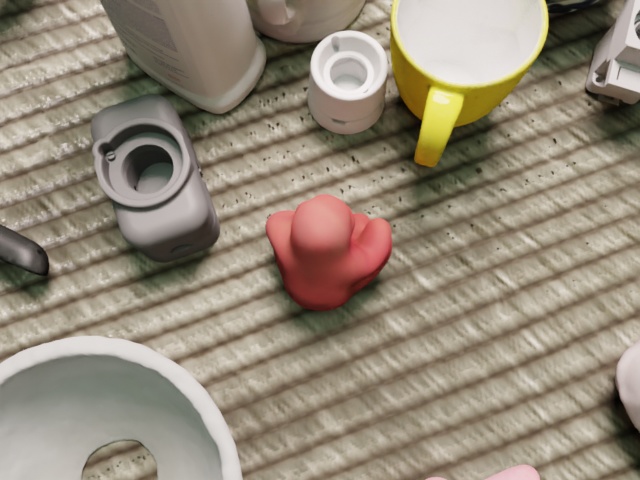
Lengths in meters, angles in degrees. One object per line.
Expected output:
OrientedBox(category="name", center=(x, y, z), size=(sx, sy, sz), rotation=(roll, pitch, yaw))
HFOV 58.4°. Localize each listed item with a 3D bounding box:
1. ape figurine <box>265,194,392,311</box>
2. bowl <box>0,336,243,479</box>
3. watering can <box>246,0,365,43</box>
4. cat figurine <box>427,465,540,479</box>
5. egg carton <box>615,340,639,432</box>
OrientedBox(category="ape figurine", center=(0.003, 0.001, 0.339), size=(0.077, 0.092, 0.076), rotation=(25, 78, 5))
OrientedBox(category="bowl", center=(-0.121, 0.139, 0.314), size=(0.167, 0.075, 0.167), rotation=(0, 77, -1))
OrientedBox(category="watering can", center=(-0.016, -0.220, 0.338), size=(0.101, 0.194, 0.173), rotation=(-13, 77, -3))
OrientedBox(category="cat figurine", center=(0.064, 0.169, 0.287), size=(0.128, 0.118, 0.067), rotation=(-35, 79, -8))
OrientedBox(category="egg carton", center=(0.245, 0.112, 0.328), size=(0.107, 0.069, 0.150), rotation=(-31, 79, -7))
